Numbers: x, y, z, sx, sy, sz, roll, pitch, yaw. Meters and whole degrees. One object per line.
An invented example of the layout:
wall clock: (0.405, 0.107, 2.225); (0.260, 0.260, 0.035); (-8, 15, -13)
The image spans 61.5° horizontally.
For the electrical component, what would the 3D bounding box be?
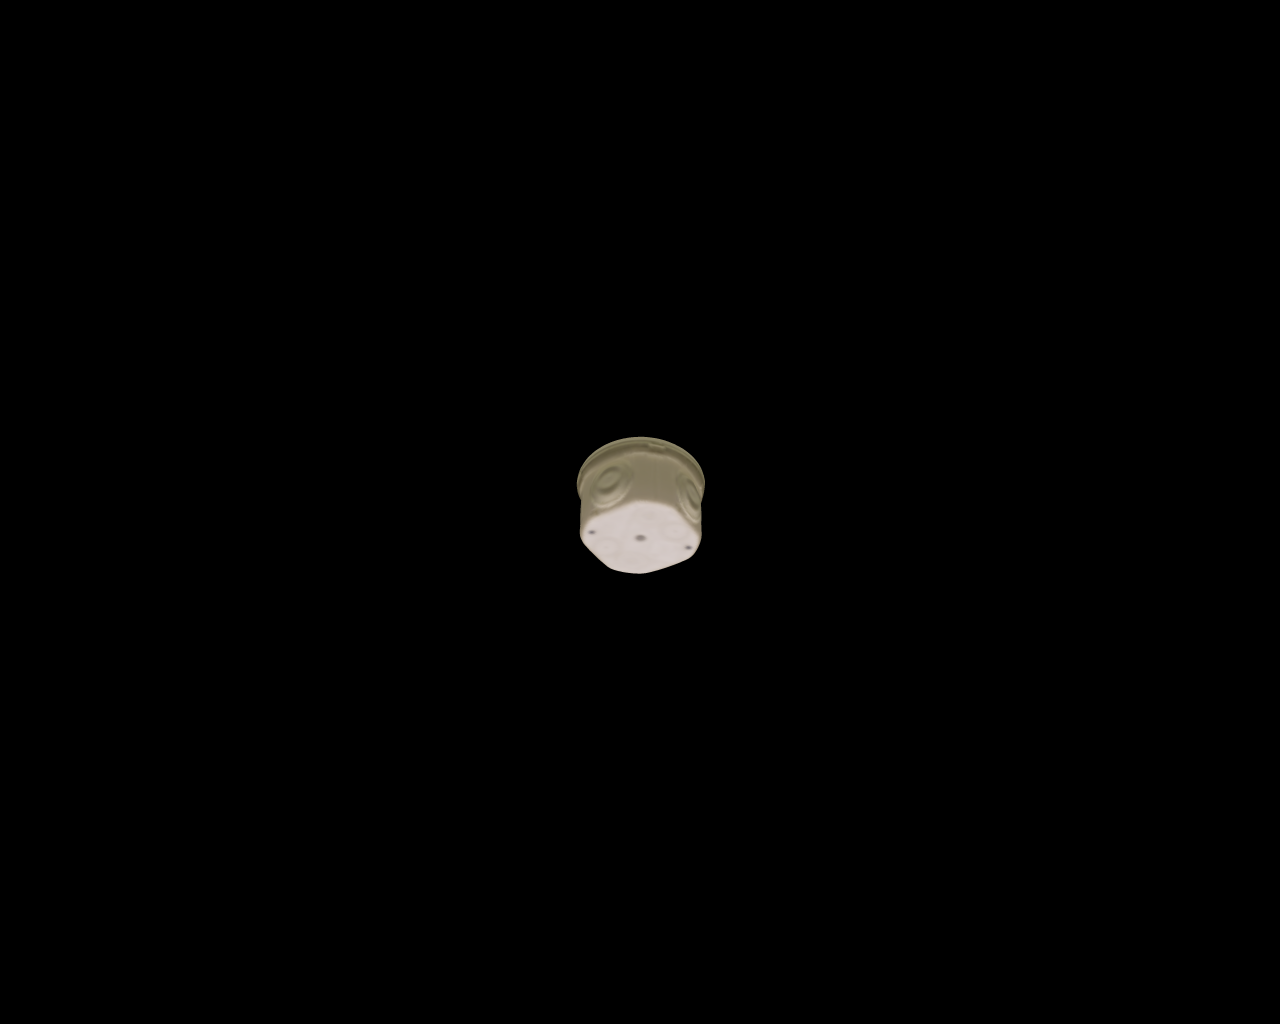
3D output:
electrical component: (0.001, -0.003, 0.650); (0.080, 0.051, 0.080); (0, -40, 0)
